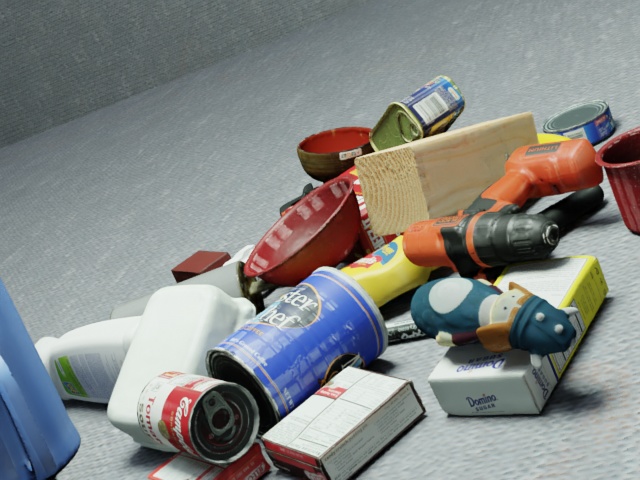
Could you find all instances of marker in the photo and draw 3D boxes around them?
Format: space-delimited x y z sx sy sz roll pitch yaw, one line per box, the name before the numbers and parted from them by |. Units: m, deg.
marker | 0.095 0.084 1.029 0.121 0.020 0.020 -14 22 29

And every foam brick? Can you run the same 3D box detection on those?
foam brick | -0.144 0.048 1.369 0.051 0.053 0.078 -36 22 -30

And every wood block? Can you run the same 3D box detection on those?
wood block | 0.149 -0.075 1.187 0.205 0.090 0.091 -19 6 -40

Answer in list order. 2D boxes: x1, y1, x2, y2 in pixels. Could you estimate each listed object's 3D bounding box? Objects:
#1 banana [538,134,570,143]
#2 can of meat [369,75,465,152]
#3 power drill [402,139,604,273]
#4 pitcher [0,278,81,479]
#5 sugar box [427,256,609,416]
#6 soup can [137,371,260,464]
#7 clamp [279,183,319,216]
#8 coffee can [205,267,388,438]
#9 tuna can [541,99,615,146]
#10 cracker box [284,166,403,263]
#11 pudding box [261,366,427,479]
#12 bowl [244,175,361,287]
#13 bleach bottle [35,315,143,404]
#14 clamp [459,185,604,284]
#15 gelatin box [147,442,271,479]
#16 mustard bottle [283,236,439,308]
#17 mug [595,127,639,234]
banana | 0.272 -0.097 1.272 0.069 0.037 0.198 -48 23 -12
can of meat | 0.118 -0.142 1.278 0.083 0.057 0.102 -34 -10 -28
power drill | 0.193 -0.034 1.036 0.187 0.057 0.185 -34 19 -34
pitcher | -0.344 0.136 1.092 0.149 0.243 0.145 -12 21 15
sugar box | 0.172 0.080 0.907 0.094 0.048 0.176 -9 28 40
soup can | -0.108 0.152 0.928 0.068 0.068 0.102 -36 20 -30
clamp | -0.011 -0.055 1.492 0.120 0.039 0.171 -16 10 44
coffee can | -0.021 0.104 0.989 0.140 0.103 0.103 -36 22 -29
tuna can | 0.321 -0.141 1.325 0.086 0.034 0.086 -23 19 8
cracker box | 0.085 -0.058 1.336 0.213 0.072 0.164 -34 21 -23
pudding box | 0.019 0.157 0.901 0.113 0.039 0.090 -37 23 -27
bowl | -0.008 0.001 1.188 0.162 0.055 0.162 -39 15 13
bleach bottle | -0.254 0.134 1.198 0.251 0.102 0.068 -5 22 42
clamp | 0.204 -0.001 1.093 0.165 0.036 0.209 -17 17 25
gelatin box | -0.097 0.204 0.932 0.073 0.030 0.089 -36 21 -32
mustard bottle | 0.054 0.044 1.124 0.191 0.058 0.096 -27 6 -8
mug | 0.331 -0.059 1.020 0.117 0.081 0.093 -8 25 41
